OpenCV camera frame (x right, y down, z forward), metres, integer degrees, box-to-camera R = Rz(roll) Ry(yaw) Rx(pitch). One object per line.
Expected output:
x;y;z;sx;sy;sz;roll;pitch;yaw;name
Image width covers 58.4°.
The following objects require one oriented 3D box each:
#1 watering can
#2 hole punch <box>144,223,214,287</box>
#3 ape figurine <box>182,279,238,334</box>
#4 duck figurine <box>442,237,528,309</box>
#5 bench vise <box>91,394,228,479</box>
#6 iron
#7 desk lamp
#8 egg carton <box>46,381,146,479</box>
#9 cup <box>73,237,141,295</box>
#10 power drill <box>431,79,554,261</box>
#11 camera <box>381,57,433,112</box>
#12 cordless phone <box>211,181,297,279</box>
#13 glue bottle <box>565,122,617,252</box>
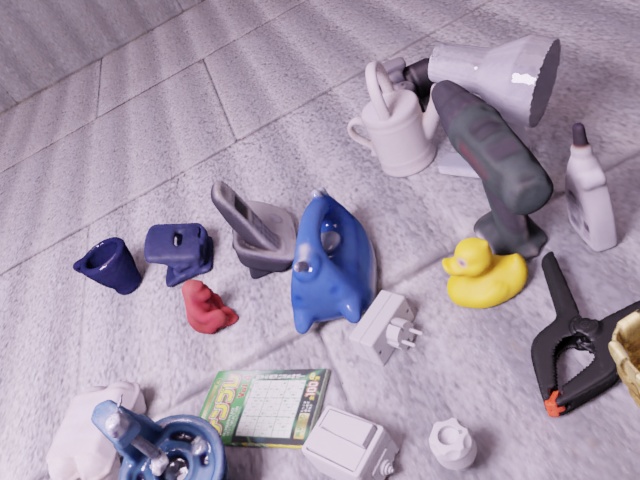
0.127;-0.212;0.956;0.172;0.195;0.100;-24;38;8;watering can
-0.253;0.012;1.034;0.101;0.091;0.108;-23;38;9;hole punch
-0.181;0.098;0.890;0.076;0.092;0.077;-21;39;11;ape figurine
0.204;0.032;0.721;0.104;0.086;0.077;-17;40;17;duck figurine
-0.200;0.241;0.637;0.206;0.220;0.121;-2;46;31;bench vise
0.008;0.003;0.835;0.118;0.142;0.258;-14;40;19;iron
0.252;-0.195;0.840;0.202;0.214;0.118;10;53;40;desk lamp
-0.308;0.270;0.798;0.107;0.070;0.150;-14;40;19;egg carton
-0.390;0.060;1.065;0.117;0.095;0.091;-15;40;18;cup
0.221;-0.080;0.736;0.075;0.209;0.229;-28;38;2;power drill
0.170;-0.299;1.102;0.136;0.101;0.143;-24;38;8;camera
-0.113;-0.042;0.927;0.094;0.185;0.147;-24;38;8;cordless phone
0.320;-0.068;0.687;0.037;0.174;0.078;-23;38;9;glue bottle
